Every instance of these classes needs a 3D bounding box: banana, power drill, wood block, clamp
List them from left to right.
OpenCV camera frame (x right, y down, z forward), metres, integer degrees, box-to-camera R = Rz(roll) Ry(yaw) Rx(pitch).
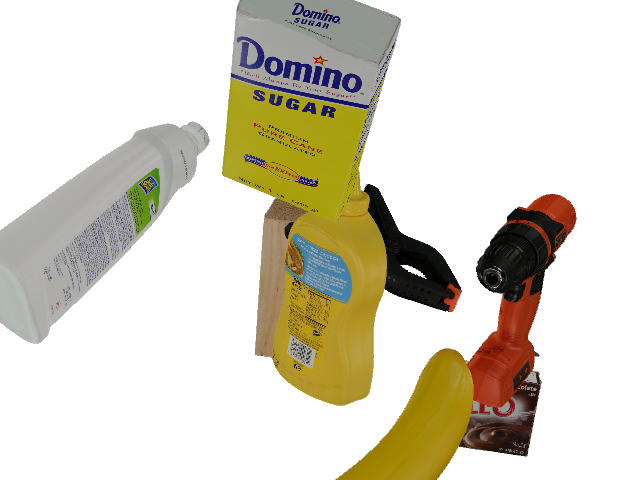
[{"bbox_3d":[-0.035,0.055,1.492,0.090,0.206,0.090,8,22,6],"label":"wood block"},{"bbox_3d":[0.071,0.016,1.247,0.164,0.036,0.210,-21,51,-39],"label":"clamp"},{"bbox_3d":[0.036,0.119,0.588,0.070,0.037,0.197,19,41,41],"label":"banana"},{"bbox_3d":[0.180,0.062,1.009,0.057,0.188,0.184,24,30,23],"label":"power drill"}]

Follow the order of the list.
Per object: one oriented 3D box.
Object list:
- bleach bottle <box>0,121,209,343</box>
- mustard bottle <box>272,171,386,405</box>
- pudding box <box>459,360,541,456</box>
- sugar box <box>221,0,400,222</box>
[{"bbox_3d":[-0.192,-0.024,0.964,0.068,0.102,0.250,29,53,23],"label":"bleach bottle"},{"bbox_3d":[0.010,0.032,0.876,0.058,0.192,0.096,-11,28,-39],"label":"mustard bottle"},{"bbox_3d":[0.176,0.179,1.157,0.113,0.090,0.039,7,21,3],"label":"pudding box"},{"bbox_3d":[-0.012,-0.088,0.692,0.093,0.048,0.176,22,-29,6],"label":"sugar box"}]
